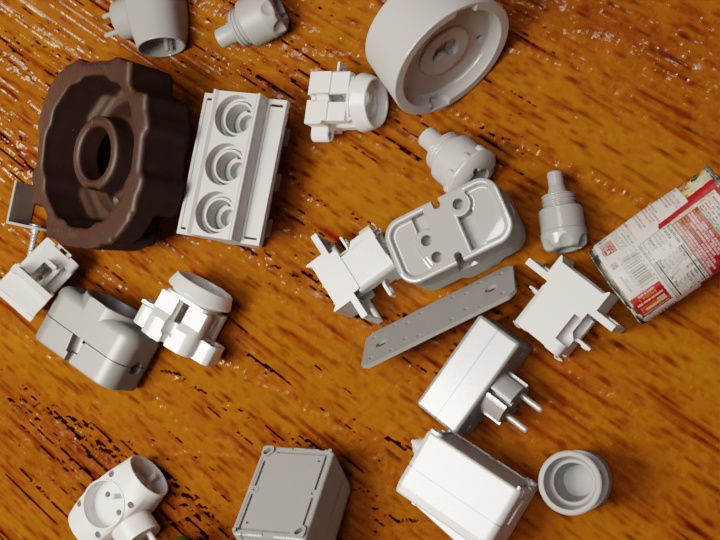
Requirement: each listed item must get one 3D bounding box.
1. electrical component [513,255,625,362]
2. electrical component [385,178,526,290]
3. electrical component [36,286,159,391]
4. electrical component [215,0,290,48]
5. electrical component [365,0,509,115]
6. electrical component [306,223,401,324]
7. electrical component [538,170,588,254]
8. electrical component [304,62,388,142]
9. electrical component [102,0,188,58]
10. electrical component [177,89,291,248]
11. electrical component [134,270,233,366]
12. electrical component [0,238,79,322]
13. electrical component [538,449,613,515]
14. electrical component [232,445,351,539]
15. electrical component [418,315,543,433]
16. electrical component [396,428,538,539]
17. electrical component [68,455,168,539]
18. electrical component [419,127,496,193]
[{"bbox_3d":[0.152,0.029,0.799,0.081,0.042,0.063,41,100,22],"label":"electrical component"},{"bbox_3d":[0.076,-0.025,0.828,0.095,0.059,0.053,-26,73,16],"label":"electrical component"},{"bbox_3d":[-0.227,0.056,0.939,0.095,0.054,0.059,31,94,23],"label":"electrical component"},{"bbox_3d":[-0.096,-0.213,0.933,0.062,0.043,0.043,-23,74,18],"label":"electrical component"},{"bbox_3d":[0.055,-0.182,0.836,0.108,0.108,0.060,-43,63,11],"label":"electrical component"},{"bbox_3d":[0.000,0.000,0.864,0.064,0.042,0.081,-36,71,9],"label":"electrical component"},{"bbox_3d":[0.152,-0.045,0.814,0.035,0.035,0.061,-11,76,20],"label":"electrical component"},{"bbox_3d":[-0.010,-0.138,0.887,0.055,0.048,0.066,4,84,30],"label":"electrical component"},{"bbox_3d":[-0.200,-0.232,0.977,0.079,0.043,0.077,-13,78,20],"label":"electrical component"},{"bbox_3d":[-0.101,-0.082,0.904,0.079,0.063,0.121,9,85,23],"label":"electrical component"},{"bbox_3d":[-0.144,0.037,0.907,0.078,0.058,0.057,30,95,15],"label":"electrical component"},{"bbox_3d":[-0.287,0.007,0.960,0.042,0.081,0.063,45,69,-9],"label":"electrical component"},{"bbox_3d":[0.156,0.151,0.772,0.045,0.055,0.045,-3,81,21],"label":"electrical component"},{"bbox_3d":[-0.052,0.192,0.828,0.062,0.061,0.096,-1,45,22],"label":"electrical component"},{"bbox_3d":[0.101,0.090,0.807,0.076,0.047,0.083,37,97,22],"label":"electrical component"},{"bbox_3d":[0.073,0.161,0.800,0.096,0.062,0.061,31,94,23],"label":"electrical component"},{"bbox_3d":[-0.195,0.211,0.908,0.077,0.044,0.079,-42,69,11],"label":"electrical component"},{"bbox_3d":[0.072,-0.088,0.847,0.048,0.048,0.062,-50,61,8],"label":"electrical component"}]
